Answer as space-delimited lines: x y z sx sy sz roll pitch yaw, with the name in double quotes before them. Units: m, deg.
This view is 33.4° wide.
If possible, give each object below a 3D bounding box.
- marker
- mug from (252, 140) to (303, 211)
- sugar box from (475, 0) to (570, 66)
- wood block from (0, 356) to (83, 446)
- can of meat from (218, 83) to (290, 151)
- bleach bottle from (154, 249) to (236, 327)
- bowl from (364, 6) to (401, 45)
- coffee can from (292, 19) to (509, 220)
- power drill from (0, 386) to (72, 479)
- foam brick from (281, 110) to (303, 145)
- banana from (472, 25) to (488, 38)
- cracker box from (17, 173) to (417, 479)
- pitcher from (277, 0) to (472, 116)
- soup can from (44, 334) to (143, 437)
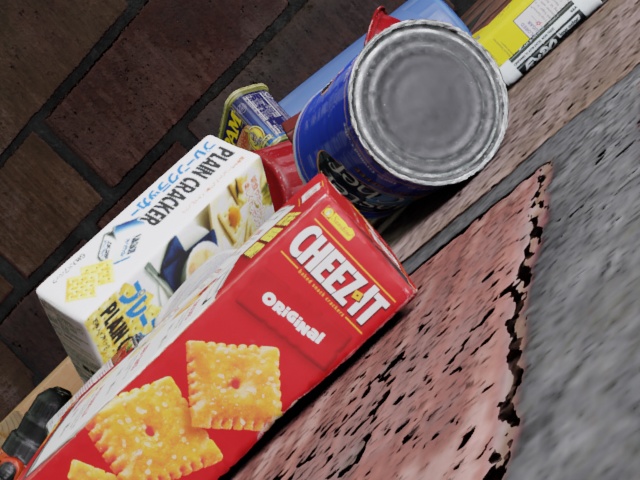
"marker" 0.166 -0.147 0.826 0.121 0.020 0.020 -43 5 18
"mug" -0.026 -0.043 1.024 0.081 0.093 0.117 -19 -48 -36
"sugar box" 0.162 -0.171 0.898 0.176 0.048 0.093 -40 7 26
"wood block" -0.298 0.198 1.276 0.090 0.091 0.205 -41 6 30
"can of meat" -0.063 -0.103 1.157 0.057 0.084 0.102 -21 -33 -33
"bleach bottle" -0.059 0.052 0.765 0.102 0.068 0.251 -50 9 -11
"bowl" 0.071 -0.132 0.987 0.162 0.055 0.162 9 -90 -80
"coffee can" 0.047 -0.073 0.699 0.102 0.103 0.140 -46 6 -15
"power drill" -0.289 0.215 0.938 0.184 0.057 0.187 -63 -8 -4
"foam brick" 0.014 -0.065 0.804 0.053 0.078 0.051 -31 15 2
"banana" 0.157 -0.176 1.049 0.069 0.037 0.198 -65 11 -20
"cracker box" -0.053 0.065 0.560 0.214 0.072 0.164 -43 6 4
"pitcher" 0.064 -0.167 1.215 0.243 0.149 0.144 -41 -37 5
"soup can" -0.157 0.133 0.836 0.102 0.068 0.068 -45 5 0
